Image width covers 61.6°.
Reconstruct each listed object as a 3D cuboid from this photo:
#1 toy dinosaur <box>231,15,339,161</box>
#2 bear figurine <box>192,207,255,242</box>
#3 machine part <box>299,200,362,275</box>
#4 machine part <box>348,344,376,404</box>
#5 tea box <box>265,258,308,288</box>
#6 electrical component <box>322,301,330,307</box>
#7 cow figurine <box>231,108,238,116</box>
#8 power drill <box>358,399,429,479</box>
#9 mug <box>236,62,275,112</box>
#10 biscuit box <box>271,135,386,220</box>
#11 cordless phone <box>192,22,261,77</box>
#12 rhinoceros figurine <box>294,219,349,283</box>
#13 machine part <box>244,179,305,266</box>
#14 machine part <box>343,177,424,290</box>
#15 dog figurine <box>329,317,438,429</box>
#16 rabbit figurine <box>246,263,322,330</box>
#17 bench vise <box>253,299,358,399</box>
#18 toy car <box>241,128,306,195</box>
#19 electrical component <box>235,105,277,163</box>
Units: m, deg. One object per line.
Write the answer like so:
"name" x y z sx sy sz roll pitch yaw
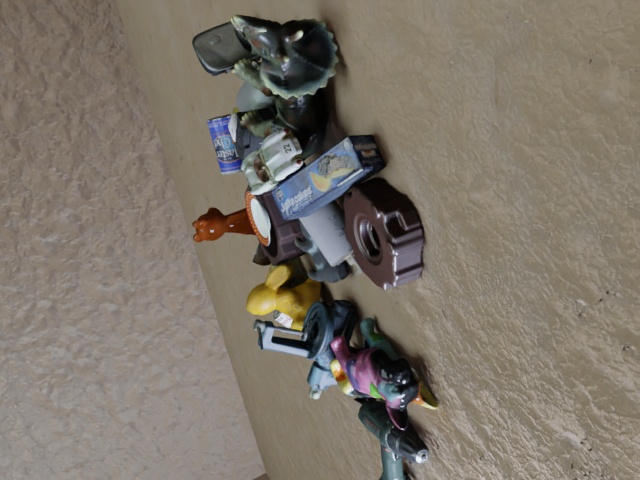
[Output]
"toy dinosaur" -0.045 -0.226 0.935 0.192 0.131 0.404 38 156 35
"bear figurine" -0.242 -0.061 1.433 0.120 0.196 0.132 101 164 -59
"machine part" 0.006 -0.040 0.984 0.243 0.079 0.079 57 158 9
"machine part" 0.087 0.298 1.189 0.084 0.039 0.138 9 116 62
"tea box" -0.088 0.108 1.415 0.098 0.068 0.169 62 157 15
"electrical component" 0.030 0.193 1.233 0.102 0.045 0.078 28 106 58
"cow figurine" -0.159 -0.227 1.277 0.098 0.068 0.167 117 137 -79
"power drill" 0.156 0.443 1.087 0.232 0.086 0.207 30 140 63
"mug" -0.119 -0.315 1.104 0.107 0.081 0.109 -29 62 59
"biscuit box" 0.008 -0.097 0.870 0.203 0.063 0.059 -30 80 42
"cordless phone" -0.155 -0.367 1.026 0.184 0.147 0.088 39 152 59
"rhinoceros figurine" -0.002 -0.003 1.084 0.112 0.073 0.190 -5 104 71
"machine part" -0.099 -0.051 1.272 0.201 0.087 0.201 67 161 8
"machine part" 0.095 -0.008 0.855 0.179 0.056 0.179 54 156 39
"dog figurine" 0.114 0.263 0.990 0.219 0.108 0.191 45 147 44
"rabbit figurine" -0.086 0.136 1.252 0.122 0.173 0.162 -19 -68 -85
"bench vise" -0.031 0.218 1.115 0.223 0.240 0.129 -67 24 18
"toy car" -0.084 -0.132 0.933 0.202 0.056 0.073 -21 91 63
"electrical component" -0.115 -0.211 1.120 0.134 0.115 0.058 101 148 -55
